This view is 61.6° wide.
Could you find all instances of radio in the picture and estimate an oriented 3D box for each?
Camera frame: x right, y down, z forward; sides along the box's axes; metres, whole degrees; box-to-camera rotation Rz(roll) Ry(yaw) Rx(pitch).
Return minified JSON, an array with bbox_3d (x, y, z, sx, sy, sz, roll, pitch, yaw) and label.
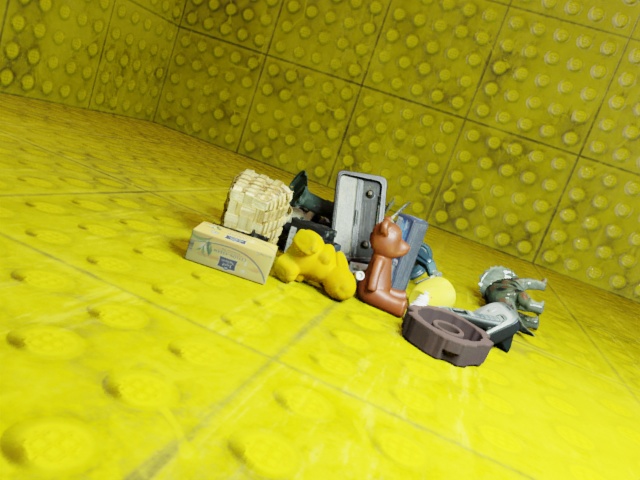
[{"bbox_3d":[0.095,-0.051,1.349,0.131,0.229,0.073,6,-8,-1],"label":"radio"}]

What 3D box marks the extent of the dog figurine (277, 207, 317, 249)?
[{"bbox_3d":[-0.093,-0.025,1.481,0.121,0.172,0.190,31,43,-1],"label":"dog figurine"}]

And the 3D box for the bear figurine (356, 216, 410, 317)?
[{"bbox_3d":[0.158,0.053,1.201,0.132,0.195,0.120,21,8,5],"label":"bear figurine"}]

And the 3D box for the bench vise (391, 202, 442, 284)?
[{"bbox_3d":[0.263,0.035,1.532,0.129,0.223,0.241,-26,31,-12],"label":"bench vise"}]

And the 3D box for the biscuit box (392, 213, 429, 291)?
[{"bbox_3d":[0.199,0.038,1.323,0.063,0.202,0.059,11,12,-41],"label":"biscuit box"}]

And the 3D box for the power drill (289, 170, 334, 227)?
[{"bbox_3d":[0.013,-0.102,1.467,0.207,0.086,0.232,35,36,-29],"label":"power drill"}]

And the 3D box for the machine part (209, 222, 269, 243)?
[{"bbox_3d":[-0.184,0.001,1.167,0.139,0.084,0.039,19,19,-3],"label":"machine part"}]

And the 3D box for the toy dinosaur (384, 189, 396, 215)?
[{"bbox_3d":[0.126,-0.082,1.598,0.105,0.198,0.472,15,6,-16],"label":"toy dinosaur"}]

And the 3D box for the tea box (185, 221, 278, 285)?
[{"bbox_3d":[-0.179,0.025,1.102,0.170,0.068,0.098,19,10,-5],"label":"tea box"}]

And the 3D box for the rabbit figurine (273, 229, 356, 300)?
[{"bbox_3d":[0.006,0.069,1.163,0.173,0.122,0.162,37,6,16],"label":"rabbit figurine"}]

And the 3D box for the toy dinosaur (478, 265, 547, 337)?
[{"bbox_3d":[0.533,0.167,1.524,0.192,0.131,0.405,10,11,22],"label":"toy dinosaur"}]

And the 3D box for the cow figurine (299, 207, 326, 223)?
[{"bbox_3d":[-0.039,-0.089,1.595,0.098,0.068,0.167,13,-23,20],"label":"cow figurine"}]

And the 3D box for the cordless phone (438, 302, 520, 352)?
[{"bbox_3d":[0.345,0.176,1.225,0.184,0.088,0.146,15,11,-1],"label":"cordless phone"}]

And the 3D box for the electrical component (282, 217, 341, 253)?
[{"bbox_3d":[-0.018,0.017,1.288,0.134,0.114,0.058,25,17,29],"label":"electrical component"}]

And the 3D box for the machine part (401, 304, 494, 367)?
[{"bbox_3d":[0.248,0.188,1.062,0.179,0.056,0.179,18,12,-4],"label":"machine part"}]

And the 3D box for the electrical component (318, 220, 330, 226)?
[{"bbox_3d":[-0.003,-0.006,1.490,0.045,0.102,0.078,19,0,33],"label":"electrical component"}]
